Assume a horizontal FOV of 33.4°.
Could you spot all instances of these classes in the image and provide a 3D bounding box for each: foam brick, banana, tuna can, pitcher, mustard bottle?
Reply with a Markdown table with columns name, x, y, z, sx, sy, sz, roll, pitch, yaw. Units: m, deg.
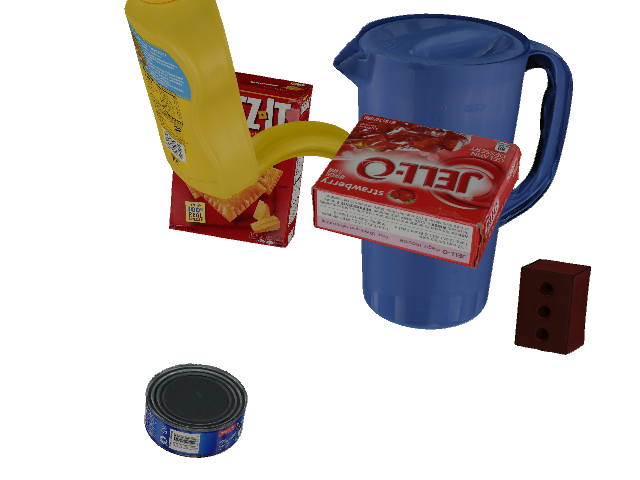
| name | x | y | z | sx | sy | sz | roll | pitch | yaw |
| --- | --- | --- | --- | --- | --- | --- | --- | --- | --- |
| foam brick | 0.217 | 0.061 | 0.995 | 0.053 | 0.078 | 0.051 | 9 | 14 | 31 |
| banana | -0.023 | -0.096 | 1.125 | 0.197 | 0.037 | 0.070 | -7 | 49 | -41 |
| tuna can | -0.106 | 0.144 | 0.906 | 0.086 | 0.034 | 0.086 | 7 | 31 | -5 |
| pitcher | 0.102 | -0.054 | 0.868 | 0.149 | 0.243 | 0.144 | 20 | 34 | 32 |
| mustard bottle | -0.096 | -0.125 | 0.754 | 0.058 | 0.191 | 0.096 | -31 | 48 | -19 |

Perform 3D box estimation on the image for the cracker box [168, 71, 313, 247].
| name | x | y | z | sx | sy | sz | roll | pitch | yaw |
| --- | --- | --- | --- | --- | --- | --- | --- | --- | --- |
| cracker box | -0.107 | -0.108 | 1.402 | 0.164 | 0.214 | 0.072 | 10 | 23 | 7 |

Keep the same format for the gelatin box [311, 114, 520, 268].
| name | x | y | z | sx | sy | sz | roll | pitch | yaw |
| --- | --- | --- | --- | --- | --- | --- | --- | --- | --- |
| gelatin box | 0.050 | -0.028 | 0.545 | 0.089 | 0.030 | 0.073 | 14 | 42 | 18 |
